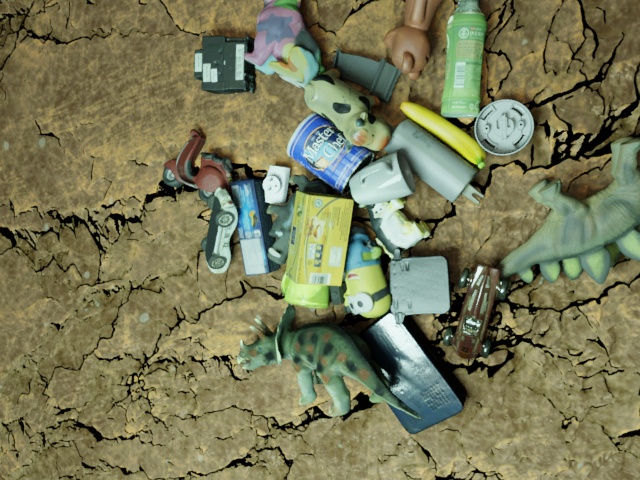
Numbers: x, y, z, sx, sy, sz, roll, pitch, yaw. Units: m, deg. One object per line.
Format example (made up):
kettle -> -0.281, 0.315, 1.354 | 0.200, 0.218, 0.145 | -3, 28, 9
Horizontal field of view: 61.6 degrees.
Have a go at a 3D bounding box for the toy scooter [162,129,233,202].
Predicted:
toy scooter -> -0.255, -0.161, 1.162 | 0.184, 0.075, 0.135 | 23, 102, 19

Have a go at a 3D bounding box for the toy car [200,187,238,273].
toy car -> -0.211, -0.018, 1.133 | 0.074, 0.056, 0.201 | 56, 140, 41

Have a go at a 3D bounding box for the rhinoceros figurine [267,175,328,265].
rhinoceros figurine -> -0.047, -0.040, 1.086 | 0.112, 0.073, 0.190 | 42, 106, 36

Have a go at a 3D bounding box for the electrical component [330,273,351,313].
electrical component -> 0.043, 0.107, 1.096 | 0.021, 0.063, 0.094 | -6, 96, 31

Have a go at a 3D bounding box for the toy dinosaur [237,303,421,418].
toy dinosaur -> 0.014, 0.222, 1.035 | 0.405, 0.131, 0.192 | -6, 108, 43

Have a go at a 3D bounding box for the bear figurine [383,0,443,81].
bear figurine -> 0.159, -0.402, 0.978 | 0.132, 0.120, 0.195 | 25, 109, 18

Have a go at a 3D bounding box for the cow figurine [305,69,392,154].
cow figurine -> 0.051, -0.235, 0.995 | 0.195, 0.127, 0.085 | 41, 131, 15

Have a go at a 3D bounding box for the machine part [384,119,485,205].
machine part -> 0.207, -0.150, 1.007 | 0.243, 0.079, 0.079 | 41, 107, 10

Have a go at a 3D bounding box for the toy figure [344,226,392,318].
toy figure -> 0.090, 0.064, 1.063 | 0.089, 0.082, 0.180 | -7, 78, -12

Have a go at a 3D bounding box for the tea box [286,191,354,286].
tea box -> -0.002, -0.003, 1.017 | 0.098, 0.068, 0.169 | 6, 98, -22

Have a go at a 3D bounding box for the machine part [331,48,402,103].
machine part -> 0.086, -0.324, 1.049 | 0.139, 0.039, 0.084 | 27, 109, 12

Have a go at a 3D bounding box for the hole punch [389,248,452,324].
hole punch -> 0.193, 0.085, 1.025 | 0.116, 0.092, 0.142 | -3, 88, 18

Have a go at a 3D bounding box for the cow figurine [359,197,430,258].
cow figurine -> 0.128, -0.049, 1.053 | 0.098, 0.068, 0.167 | -41, 82, 24

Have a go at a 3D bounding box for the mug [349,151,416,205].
mug -> 0.105, -0.105, 0.969 | 0.107, 0.109, 0.081 | -23, 75, 25

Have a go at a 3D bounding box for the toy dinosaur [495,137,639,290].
toy dinosaur -> 0.452, -0.024, 0.929 | 0.471, 0.105, 0.198 | -33, 90, 29

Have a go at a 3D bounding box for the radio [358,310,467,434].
radio -> 0.172, 0.258, 1.069 | 0.131, 0.073, 0.229 | -39, 82, 19

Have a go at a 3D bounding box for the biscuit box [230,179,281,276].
biscuit box -> -0.138, -0.029, 1.143 | 0.059, 0.063, 0.202 | -8, 93, 20

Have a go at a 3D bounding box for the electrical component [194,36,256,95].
electrical component -> -0.201, -0.366, 1.129 | 0.134, 0.058, 0.114 | 7, 96, 18

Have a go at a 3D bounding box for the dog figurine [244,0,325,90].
dog figurine -> -0.053, -0.425, 1.049 | 0.192, 0.108, 0.219 | 25, 101, 15

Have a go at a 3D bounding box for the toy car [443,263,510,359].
toy car -> 0.290, 0.138, 1.003 | 0.089, 0.053, 0.201 | 19, 121, 21
